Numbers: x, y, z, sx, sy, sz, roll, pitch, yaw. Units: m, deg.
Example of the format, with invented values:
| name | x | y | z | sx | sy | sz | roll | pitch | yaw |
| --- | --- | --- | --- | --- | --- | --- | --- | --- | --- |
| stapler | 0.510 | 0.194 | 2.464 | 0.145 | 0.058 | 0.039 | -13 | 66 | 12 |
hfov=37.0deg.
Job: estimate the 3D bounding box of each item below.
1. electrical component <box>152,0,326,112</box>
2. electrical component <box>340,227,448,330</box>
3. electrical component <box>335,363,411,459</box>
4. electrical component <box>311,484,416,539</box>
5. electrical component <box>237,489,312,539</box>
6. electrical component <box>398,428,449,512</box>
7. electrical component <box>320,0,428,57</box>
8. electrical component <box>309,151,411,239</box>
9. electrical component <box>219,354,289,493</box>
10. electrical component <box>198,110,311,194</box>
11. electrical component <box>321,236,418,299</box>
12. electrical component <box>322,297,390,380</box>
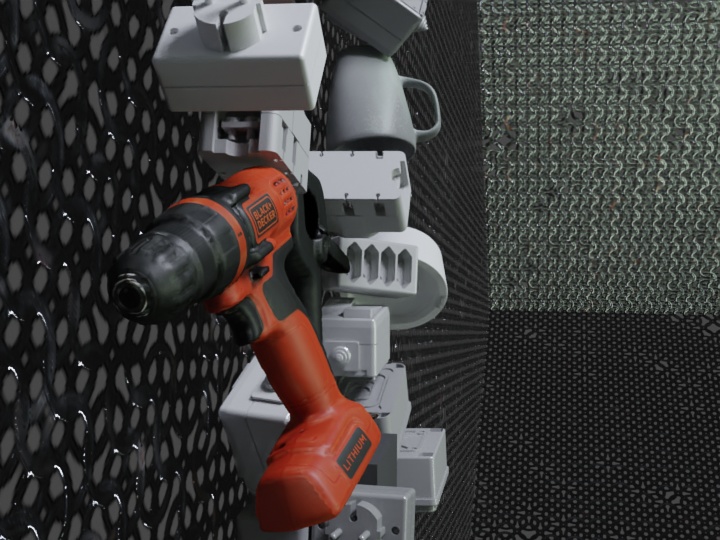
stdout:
| name | x | y | z | sx | sy | sz | roll | pitch | yaw |
| --- | --- | --- | --- | --- | --- | --- | --- | --- | --- |
| electrical component | -0.067 | -0.127 | 0.572 | 0.075 | 0.083 | 0.047 | 79 | 16 | -49 |
| electrical component | 0.035 | 0.003 | 1.095 | 0.060 | 0.108 | 0.108 | -87 | 171 | -46 |
| electrical component | 0.002 | 0.136 | 0.995 | 0.113 | 0.078 | 0.057 | -64 | 150 | -67 |
| electrical component | -0.001 | 0.173 | 0.723 | 0.077 | 0.066 | 0.047 | 15 | 76 | -78 |
| electrical component | -0.053 | 0.182 | 0.771 | 0.089 | 0.050 | 0.055 | -35 | 126 | -77 |
| electrical component | 0.028 | 0.194 | 1.058 | 0.109 | 0.109 | 0.056 | -33 | 120 | -78 |
| electrical component | 0.018 | -0.241 | 0.987 | 0.061 | 0.096 | 0.061 | -47 | -163 | 35 |
| electrical component | -0.005 | -0.063 | 0.902 | 0.055 | 0.089 | 0.050 | 76 | 18 | -56 |
| electrical component | -0.054 | 0.100 | 0.720 | 0.061 | 0.061 | 0.096 | -58 | 144 | -44 |
| electrical component | -0.064 | -0.088 | 0.681 | 0.089 | 0.050 | 0.055 | 52 | 40 | -74 |
| electrical component | 0.000 | 0.000 | 1.009 | 0.076 | 0.083 | 0.047 | -13 | -108 | 61 |
| electrical component | -0.010 | 0.060 | 0.964 | 0.096 | 0.062 | 0.061 | -36 | 126 | -77 |
